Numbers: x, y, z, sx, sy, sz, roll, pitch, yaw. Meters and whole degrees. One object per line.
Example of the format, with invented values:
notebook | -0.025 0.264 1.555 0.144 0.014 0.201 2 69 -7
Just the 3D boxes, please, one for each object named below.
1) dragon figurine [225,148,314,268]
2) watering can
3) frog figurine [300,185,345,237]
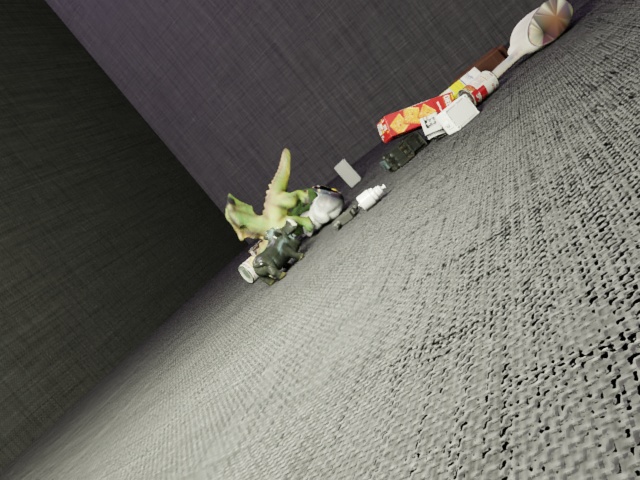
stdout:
dragon figurine | -0.155 -0.087 1.463 0.243 0.416 0.120 4 -23 -40
watering can | 0.631 -0.604 1.570 0.347 0.104 0.225 -52 6 4
frog figurine | 0.005 -0.078 1.559 0.139 0.122 0.158 -111 36 -76
